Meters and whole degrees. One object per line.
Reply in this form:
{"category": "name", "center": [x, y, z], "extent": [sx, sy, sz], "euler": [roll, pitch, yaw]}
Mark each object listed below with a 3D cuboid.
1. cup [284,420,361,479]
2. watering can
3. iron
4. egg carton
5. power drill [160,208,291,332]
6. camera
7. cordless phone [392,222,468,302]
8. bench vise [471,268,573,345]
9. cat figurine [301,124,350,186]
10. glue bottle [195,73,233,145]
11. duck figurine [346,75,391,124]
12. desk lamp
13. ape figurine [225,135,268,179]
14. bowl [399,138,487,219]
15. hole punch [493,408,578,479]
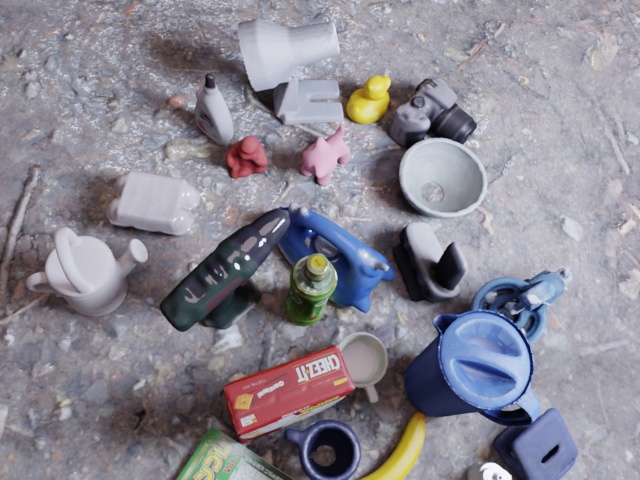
{"category": "cup", "center": [-0.002, 0.319, 0.868], "extent": [0.117, 0.095, 0.092], "euler": [22, 67, 2]}
{"category": "watering can", "center": [-0.359, 0.041, 0.883], "extent": [0.173, 0.194, 0.101], "euler": [-37, 76, -19]}
{"category": "iron", "center": [0.009, 0.003, 0.975], "extent": [0.258, 0.141, 0.119], "euler": [36, 68, 8]}
{"category": "egg carton", "center": [-0.290, -0.063, 1.003], "extent": [0.150, 0.069, 0.107], "euler": [9, 67, -3]}
{"category": "power drill", "center": [-0.140, 0.061, 0.895], "extent": [0.075, 0.208, 0.230], "euler": [44, 69, 11]}
{"category": "camera", "center": [0.232, -0.239, 1.127], "extent": [0.136, 0.101, 0.143], "euler": [41, 69, 10]}
{"category": "cordless phone", "center": [0.199, 0.021, 0.968], "extent": [0.094, 0.185, 0.147], "euler": [-19, 71, -14]}
{"category": "bench vise", "center": [0.335, 0.089, 0.939], "extent": [0.121, 0.220, 0.208], "euler": [39, 68, 10]}
{"category": "cat figurine", "center": [0.010, -0.160, 1.056], "extent": [0.067, 0.118, 0.128], "euler": [33, 67, 7]}
{"category": "glue bottle", "center": [-0.195, -0.243, 1.034], "extent": [0.078, 0.173, 0.037], "euler": [37, 68, 9]}
{"category": "duck figurine", "center": [0.101, -0.287, 1.138], "extent": [0.105, 0.086, 0.077], "euler": [-41, 78, -20]}
{"category": "desk lamp", "center": [-0.049, -0.317, 1.061], "extent": [0.203, 0.213, 0.118], "euler": [-5, 68, -9]}
{"category": "ape figurine", "center": [-0.132, -0.159, 1.051], "extent": [0.078, 0.092, 0.076], "euler": [24, 67, 3]}
{"category": "bowl", "center": [0.224, -0.105, 1.084], "extent": [0.167, 0.075, 0.167], "euler": [3, 67, -6]}
{"category": "hole punch", "center": [0.353, 0.333, 0.910], "extent": [0.109, 0.091, 0.101], "euler": [-33, 75, -18]}
